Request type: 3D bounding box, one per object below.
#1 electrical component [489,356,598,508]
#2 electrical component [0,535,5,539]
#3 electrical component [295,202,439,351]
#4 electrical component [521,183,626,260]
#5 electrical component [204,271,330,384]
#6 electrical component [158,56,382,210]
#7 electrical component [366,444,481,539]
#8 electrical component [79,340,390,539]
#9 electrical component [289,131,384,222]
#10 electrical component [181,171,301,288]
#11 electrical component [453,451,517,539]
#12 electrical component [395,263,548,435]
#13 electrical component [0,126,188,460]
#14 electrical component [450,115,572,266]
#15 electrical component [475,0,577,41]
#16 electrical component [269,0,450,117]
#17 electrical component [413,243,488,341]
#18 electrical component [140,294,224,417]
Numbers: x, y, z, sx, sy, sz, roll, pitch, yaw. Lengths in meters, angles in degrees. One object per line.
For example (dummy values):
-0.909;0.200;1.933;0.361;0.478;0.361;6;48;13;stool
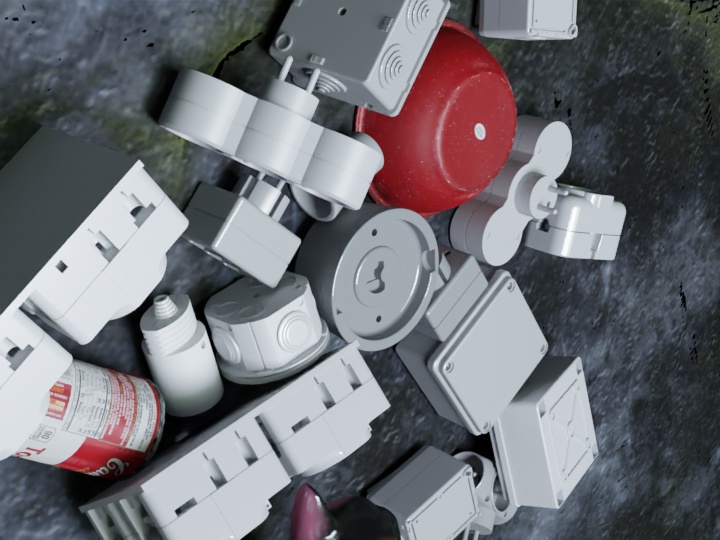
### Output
0.171;0.148;0.999;0.109;0.056;0.108;-34;115;-51;electrical component
-0.275;0.105;0.538;0.060;0.105;0.186;-56;135;-13;electrical component
0.000;0.000;0.802;0.108;0.060;0.108;-18;118;-39;electrical component
0.197;-0.045;0.984;0.095;0.054;0.059;2;104;-45;electrical component
-0.064;0.039;0.741;0.080;0.080;0.051;-33;121;-32;electrical component
-0.050;-0.098;0.681;0.138;0.052;0.073;23;89;-8;electrical component
0.057;0.199;0.935;0.096;0.061;0.061;-36;128;-30;electrical component
-0.078;0.127;0.719;0.186;0.105;0.060;-32;92;-38;electrical component
-0.014;-0.071;0.776;0.065;0.044;0.044;-43;131;-32;electrical component
-0.073;-0.039;0.724;0.066;0.047;0.076;37;79;-45;electrical component
0.109;0.219;0.996;0.077;0.044;0.079;46;52;-44;electrical component
0.099;0.067;0.928;0.108;0.056;0.108;-50;134;-19;electrical component
-0.191;0.017;0.587;0.186;0.105;0.060;-52;134;-17;electrical component
0.141;-0.065;0.906;0.052;0.074;0.138;43;74;-45;electrical component
0.131;-0.230;0.848;0.062;0.061;0.096;-7;103;-43;electrical component
-0.002;-0.160;0.712;0.099;0.100;0.048;-64;150;-4;electrical component
0.056;0.005;0.869;0.065;0.047;0.076;-50;134;-19;electrical component
-0.121;0.052;0.715;0.043;0.043;0.081;-33;126;-32;electrical component
